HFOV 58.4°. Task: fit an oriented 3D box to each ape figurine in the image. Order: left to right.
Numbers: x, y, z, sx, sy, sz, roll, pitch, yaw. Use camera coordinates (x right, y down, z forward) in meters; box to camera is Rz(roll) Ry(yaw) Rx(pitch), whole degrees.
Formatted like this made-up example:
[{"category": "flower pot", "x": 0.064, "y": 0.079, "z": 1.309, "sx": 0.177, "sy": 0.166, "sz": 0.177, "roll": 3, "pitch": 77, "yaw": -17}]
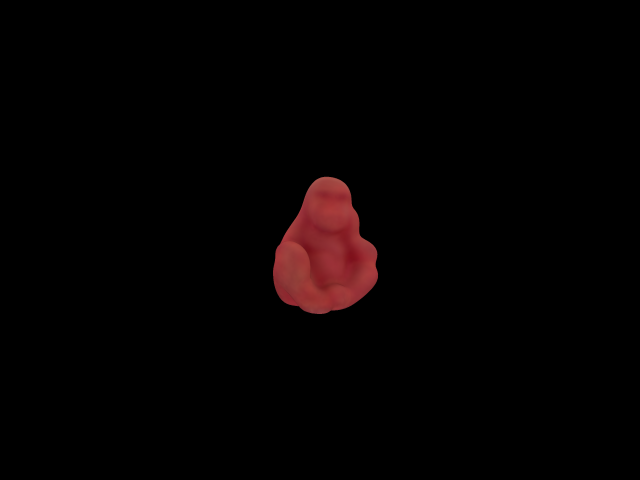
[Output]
[{"category": "ape figurine", "x": 0.004, "y": 0.001, "z": 0.400, "sx": 0.078, "sy": 0.092, "sz": 0.076, "roll": 0, "pitch": 0, "yaw": -15}]
